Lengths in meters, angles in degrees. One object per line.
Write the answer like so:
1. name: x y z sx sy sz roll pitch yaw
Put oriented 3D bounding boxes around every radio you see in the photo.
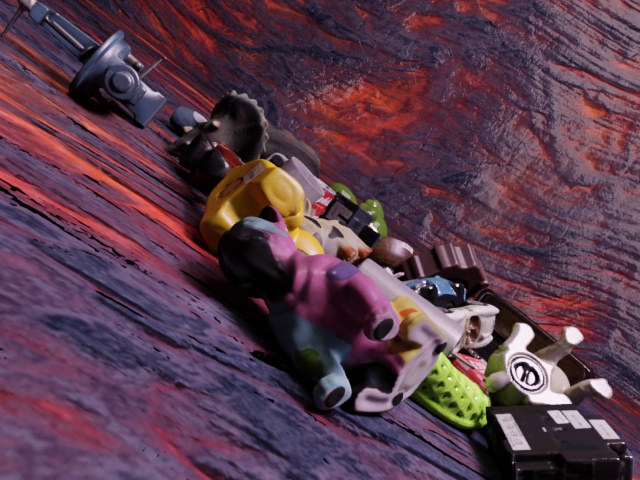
1. radio: 0.356 0.207 0.970 0.230 0.131 0.073 44 13 35

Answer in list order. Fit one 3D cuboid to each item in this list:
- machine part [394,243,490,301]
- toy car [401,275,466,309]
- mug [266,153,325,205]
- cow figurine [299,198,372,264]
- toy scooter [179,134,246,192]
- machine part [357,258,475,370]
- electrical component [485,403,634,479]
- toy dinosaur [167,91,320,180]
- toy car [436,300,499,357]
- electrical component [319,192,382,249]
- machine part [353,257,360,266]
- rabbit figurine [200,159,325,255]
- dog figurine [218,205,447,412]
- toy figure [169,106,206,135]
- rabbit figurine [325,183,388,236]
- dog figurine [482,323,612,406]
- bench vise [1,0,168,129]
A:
1. machine part: 0.228 0.078 1.014 0.179 0.179 0.056 28 38 -40
2. toy car: 0.171 0.112 0.910 0.103 0.109 0.161 16 5 44
3. mug: -0.066 -0.083 0.896 0.109 0.107 0.081 48 11 -2
4. cow figurine: -0.002 -0.003 0.849 0.127 0.085 0.195 46 14 15
5. toy scooter: -0.131 -0.088 0.793 0.135 0.075 0.184 36 -1 -30
6. machine part: 0.113 0.104 0.753 0.243 0.079 0.079 37 10 14
7. electrical component: 0.256 0.227 0.576 0.134 0.058 0.115 -2 13 5
8. toy dinosaur: -0.081 -0.155 1.006 0.404 0.131 0.192 20 -1 -37
9. toy car: 0.222 0.141 0.856 0.056 0.073 0.201 17 12 42
10. electrical component: 0.057 -0.028 0.979 0.047 0.075 0.119 30 12 -45
11. machine part: 0.027 0.013 1.006 0.084 0.039 0.138 48 13 28
12. rabbit figurine: -0.061 -0.007 0.673 0.173 0.122 0.162 48 -4 -22
13. dog figurine: -0.003 0.055 0.531 0.191 0.108 0.219 24 14 -49
14. toy figure: -0.228 -0.203 1.073 0.154 0.058 0.064 37 49 -6
15. rabbit figurine: 0.060 -0.039 1.142 0.170 0.121 0.159 48 24 -36
16. dog figurine: 0.267 0.211 0.737 0.172 0.190 0.121 7 52 -12
17. bench vise: -0.348 -0.281 0.834 0.240 0.129 0.224 40 9 -22
